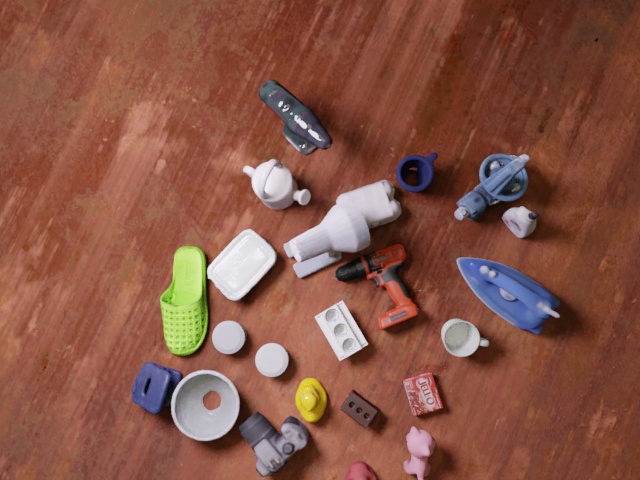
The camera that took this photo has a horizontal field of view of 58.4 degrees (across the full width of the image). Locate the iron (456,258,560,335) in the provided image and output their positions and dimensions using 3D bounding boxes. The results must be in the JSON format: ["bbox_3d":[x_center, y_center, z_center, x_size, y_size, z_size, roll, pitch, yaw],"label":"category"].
[{"bbox_3d":[0.441,0.114,1.346,0.258,0.141,0.119,34,87,7],"label":"iron"}]

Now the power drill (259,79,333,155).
[{"bbox_3d":[-0.049,-0.281,1.387,0.229,0.208,0.075,45,88,7],"label":"power drill"}]

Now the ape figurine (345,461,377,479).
[{"bbox_3d":[0.095,0.565,1.343,0.077,0.092,0.076,0,84,4],"label":"ape figurine"}]

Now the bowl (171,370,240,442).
[{"bbox_3d":[-0.270,0.397,1.394,0.167,0.075,0.167,0,84,4],"label":"bowl"}]

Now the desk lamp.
[{"bbox_3d":[0.012,0.005,1.349,0.203,0.213,0.118,-27,82,1],"label":"desk lamp"}]

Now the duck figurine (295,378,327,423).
[{"bbox_3d":[-0.024,0.388,1.373,0.077,0.086,0.104,-4,83,3],"label":"duck figurine"}]

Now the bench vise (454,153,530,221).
[{"bbox_3d":[0.414,-0.119,1.334,0.121,0.220,0.207,31,87,7],"label":"bench vise"}]

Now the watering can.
[{"bbox_3d":[-0.106,-0.137,1.382,0.172,0.194,0.101,5,84,4],"label":"watering can"}]

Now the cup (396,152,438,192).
[{"bbox_3d":[0.240,-0.165,1.413,0.118,0.095,0.091,-44,83,-2],"label":"cup"}]

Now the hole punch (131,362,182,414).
[{"bbox_3d":[-0.407,0.361,1.398,0.101,0.091,0.109,17,85,6],"label":"hole punch"}]

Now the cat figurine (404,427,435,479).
[{"bbox_3d":[0.233,0.495,1.329,0.067,0.118,0.128,2,84,4],"label":"cat figurine"}]

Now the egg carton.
[{"bbox_3d":[0.122,-0.082,1.424,0.150,0.069,0.107,-20,83,1],"label":"egg carton"}]

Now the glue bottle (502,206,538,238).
[{"bbox_3d":[0.480,-0.048,1.345,0.037,0.173,0.078,-43,82,-1],"label":"glue bottle"}]

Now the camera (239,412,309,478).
[{"bbox_3d":[-0.118,0.471,1.363,0.143,0.101,0.137,-41,83,-1],"label":"camera"}]
